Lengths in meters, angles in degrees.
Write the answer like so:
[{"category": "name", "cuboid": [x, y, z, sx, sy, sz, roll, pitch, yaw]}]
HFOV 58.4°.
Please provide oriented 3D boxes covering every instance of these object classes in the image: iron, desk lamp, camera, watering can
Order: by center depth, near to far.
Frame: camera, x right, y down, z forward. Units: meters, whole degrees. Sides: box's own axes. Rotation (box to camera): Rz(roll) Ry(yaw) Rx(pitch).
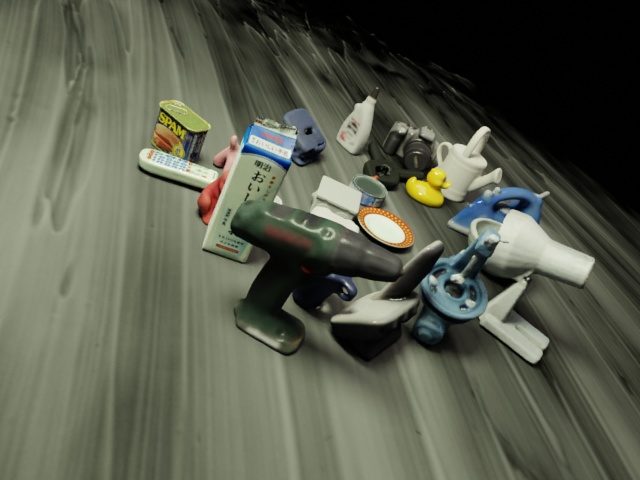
[{"category": "desk lamp", "cuboid": [0.379, 0.077, 1.047, 0.203, 0.213, 0.118, 39, 34, 17]}, {"category": "iron", "cuboid": [0.433, -0.073, 1.368, 0.259, 0.141, 0.118, 5, 39, -32]}, {"category": "watering can", "cuboid": [0.379, -0.197, 1.451, 0.173, 0.194, 0.101, 29, 32, 2]}, {"category": "camera", "cuboid": [0.246, -0.245, 1.506, 0.143, 0.100, 0.137, 26, 32, -3]}]

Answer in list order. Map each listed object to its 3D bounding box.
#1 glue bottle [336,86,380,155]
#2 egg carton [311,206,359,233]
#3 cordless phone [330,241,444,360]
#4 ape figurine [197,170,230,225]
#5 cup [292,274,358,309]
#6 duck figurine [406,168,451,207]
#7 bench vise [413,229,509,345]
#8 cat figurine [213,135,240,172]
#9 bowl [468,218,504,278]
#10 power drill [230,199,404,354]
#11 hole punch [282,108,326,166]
[{"category": "glue bottle", "cuboid": [0.103, -0.299, 1.406, 0.037, 0.173, 0.078, -14, 51, -47]}, {"category": "egg carton", "cuboid": [0.009, 0.004, 1.005, 0.107, 0.069, 0.150, 27, 32, -2]}, {"category": "cordless phone", "cuboid": [0.108, 0.078, 0.867, 0.094, 0.185, 0.148, 39, 33, 17]}, {"category": "ape figurine", "cuboid": [-0.163, -0.078, 0.968, 0.078, 0.092, 0.076, 16, 34, -18]}, {"category": "cup", "cuboid": [0.004, 0.069, 0.886, 0.092, 0.095, 0.117, -11, 49, -45]}, {"category": "duck figurine", "cuboid": [0.266, -0.135, 1.381, 0.105, 0.086, 0.077, 20, 33, -13]}, {"category": "bench vise", "cuboid": [0.233, 0.048, 0.972, 0.121, 0.219, 0.207, 23, 32, -8]}, {"category": "cat figurine", "cuboid": [-0.132, -0.185, 1.118, 0.128, 0.117, 0.067, -14, 51, -47]}, {"category": "bowl", "cuboid": [0.386, 0.031, 1.249, 0.168, 0.074, 0.167, 20, 33, -13]}, {"category": "power drill", "cuboid": [-0.027, 0.052, 0.779, 0.229, 0.208, 0.076, 29, 32, 2]}, {"category": "hole punch", "cuboid": [-0.037, -0.233, 1.283, 0.101, 0.091, 0.109, 35, 33, 12]}]
